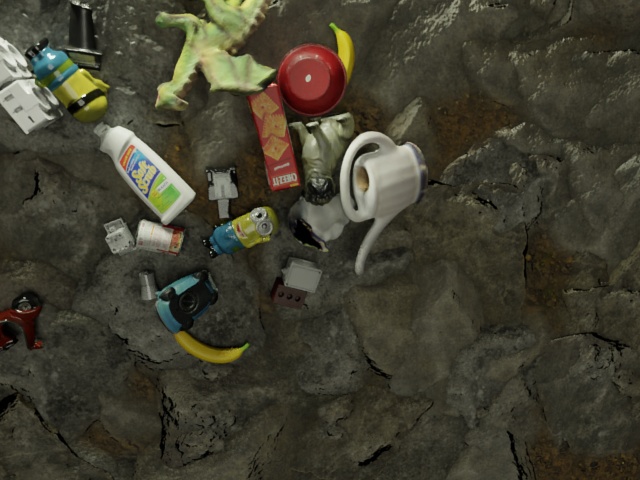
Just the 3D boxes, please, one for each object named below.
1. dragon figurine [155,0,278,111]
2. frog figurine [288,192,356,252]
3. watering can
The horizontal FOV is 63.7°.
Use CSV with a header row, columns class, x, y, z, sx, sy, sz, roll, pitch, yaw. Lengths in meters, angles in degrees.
class,x,y,z,sx,sy,sz,roll,pitch,yaw
dragon figurine,-0.167,-0.390,1.030,0.410,0.121,0.245,-29,78,2
frog figurine,0.004,-0.062,1.241,0.136,0.121,0.162,41,60,-11
watering can,0.150,-0.096,1.226,0.226,0.105,0.341,-18,118,-23
